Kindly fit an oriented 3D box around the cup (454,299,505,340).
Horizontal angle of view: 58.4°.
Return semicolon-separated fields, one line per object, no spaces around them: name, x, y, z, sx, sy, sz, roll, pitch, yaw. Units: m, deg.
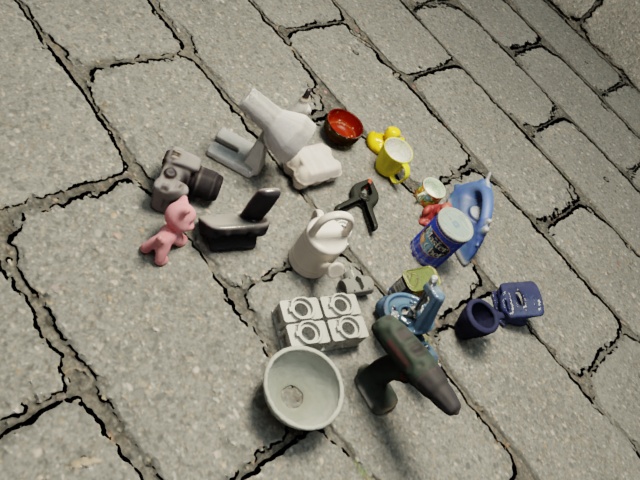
cup;0.382;0.201;1.395;0.118;0.095;0.091;1;58;-28

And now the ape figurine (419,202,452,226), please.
ape figurine;0.323;-0.070;1.553;0.076;0.092;0.077;-21;70;-37

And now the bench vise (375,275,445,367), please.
bench vise;0.226;0.181;1.243;0.122;0.219;0.207;-29;75;-39

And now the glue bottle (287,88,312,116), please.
glue bottle;-0.058;-0.326;1.472;0.078;0.173;0.037;-4;60;-30

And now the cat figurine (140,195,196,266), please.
cat figurine;-0.301;-0.027;1.172;0.067;0.117;0.128;35;49;-2

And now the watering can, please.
watering can;0.014;0.005;1.268;0.101;0.193;0.172;-19;69;-36

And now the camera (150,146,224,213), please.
camera;-0.287;-0.130;1.261;0.137;0.100;0.143;20;51;-15

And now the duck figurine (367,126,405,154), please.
duck figurine;0.192;-0.291;1.640;0.105;0.086;0.077;23;50;-12

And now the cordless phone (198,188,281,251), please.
cordless phone;-0.169;-0.060;1.220;0.148;0.185;0.094;-9;63;-32

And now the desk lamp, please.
desk lamp;-0.137;-0.244;1.346;0.203;0.213;0.118;27;50;-9

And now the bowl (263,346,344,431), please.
bowl;-0.041;0.296;1.116;0.168;0.074;0.167;14;53;-19

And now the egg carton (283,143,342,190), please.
egg carton;-0.019;-0.189;1.467;0.151;0.069;0.107;-21;70;-37

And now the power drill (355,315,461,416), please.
power drill;0.162;0.274;1.152;0.076;0.208;0.229;-19;69;-36

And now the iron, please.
iron;0.432;-0.065;1.575;0.119;0.141;0.258;20;51;-15

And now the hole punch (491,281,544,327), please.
hole punch;0.516;0.164;1.495;0.101;0.091;0.108;10;54;-22
